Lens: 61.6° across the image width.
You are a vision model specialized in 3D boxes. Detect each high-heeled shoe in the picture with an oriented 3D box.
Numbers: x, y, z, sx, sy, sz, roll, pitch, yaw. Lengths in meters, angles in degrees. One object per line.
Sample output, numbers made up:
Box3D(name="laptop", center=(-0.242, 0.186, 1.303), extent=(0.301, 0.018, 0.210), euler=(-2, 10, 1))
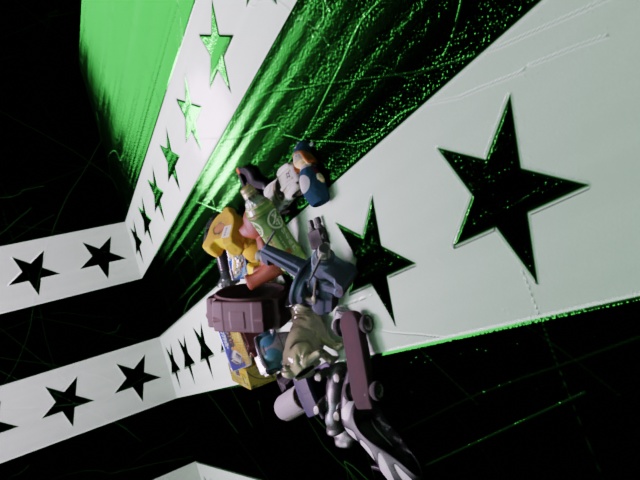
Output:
Box3D(name="high-heeled shoe", center=(0.126, 0.386, 1.116), extent=(0.145, 0.086, 0.248), euler=(-26, 79, 52))

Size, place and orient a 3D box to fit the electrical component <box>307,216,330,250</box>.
Box3D(name="electrical component", center=(-0.002, -0.004, 1.214), extent=(0.063, 0.021, 0.094), euler=(-20, 85, 61))

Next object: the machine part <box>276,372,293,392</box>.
Box3D(name="machine part", center=(-0.090, 0.383, 1.500), extent=(0.039, 0.084, 0.139), euler=(42, 162, -4))

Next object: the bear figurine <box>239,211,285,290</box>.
Box3D(name="bear figurine", center=(-0.157, 0.008, 1.359), extent=(0.195, 0.132, 0.120), euler=(60, -167, -9))

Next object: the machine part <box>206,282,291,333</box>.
Box3D(name="machine part", center=(-0.175, 0.167, 1.377), extent=(0.201, 0.201, 0.087), euler=(-1, 97, 15))

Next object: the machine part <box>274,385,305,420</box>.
Box3D(name="machine part", center=(-0.067, 0.441, 1.470), extent=(0.079, 0.079, 0.243), euler=(65, 150, 18))

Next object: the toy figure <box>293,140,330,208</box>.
Box3D(name="toy figure", center=(-0.023, -0.147, 1.154), extent=(0.064, 0.057, 0.154), euler=(-26, 75, 21))

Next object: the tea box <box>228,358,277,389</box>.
Box3D(name="tea box", center=(-0.215, 0.411, 1.695), extent=(0.170, 0.098, 0.068), euler=(-10, 95, 60))

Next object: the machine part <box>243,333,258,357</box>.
Box3D(name="machine part", center=(-0.207, 0.257, 1.595), extent=(0.179, 0.056, 0.179), euler=(160, 89, -82))

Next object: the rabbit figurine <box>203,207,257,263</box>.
Box3D(name="rabbit figurine", center=(-0.218, -0.004, 1.475), extent=(0.122, 0.173, 0.162), euler=(-20, 49, 32))

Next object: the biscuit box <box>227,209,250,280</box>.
Box3D(name="biscuit box", center=(-0.241, 0.013, 1.579), extent=(0.059, 0.063, 0.202), euler=(-10, 96, 16))

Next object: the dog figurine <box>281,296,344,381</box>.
Box3D(name="dog figurine", center=(-0.053, 0.215, 1.257), extent=(0.191, 0.172, 0.121), euler=(52, 133, 24))

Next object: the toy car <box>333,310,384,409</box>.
Box3D(name="toy car", center=(0.082, 0.247, 1.120), extent=(0.089, 0.053, 0.202), euler=(-18, 78, 37))

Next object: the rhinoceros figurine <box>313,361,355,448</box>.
Box3D(name="rhinoceros figurine", center=(0.043, 0.374, 1.220), extent=(0.073, 0.112, 0.190), euler=(-8, 82, 33))

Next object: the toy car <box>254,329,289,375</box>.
Box3D(name="toy car", center=(-0.095, 0.289, 1.417), extent=(0.103, 0.161, 0.109), euler=(-29, 64, 17))

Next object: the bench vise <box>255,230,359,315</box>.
Box3D(name="bench vise", center=(-0.041, 0.065, 1.165), extent=(0.241, 0.129, 0.223), euler=(25, 156, 19))

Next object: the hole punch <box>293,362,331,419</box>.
Box3D(name="hole punch", center=(-0.018, 0.369, 1.308), extent=(0.116, 0.092, 0.142), euler=(-37, 73, 39))

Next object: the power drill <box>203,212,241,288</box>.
Box3D(name="power drill", center=(-0.300, 0.031, 1.666), extent=(0.232, 0.086, 0.207), euler=(-100, 3, -73))

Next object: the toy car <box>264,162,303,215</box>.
Box3D(name="toy car", center=(-0.086, -0.117, 1.273), extent=(0.201, 0.056, 0.073), euler=(-41, 67, 58))
